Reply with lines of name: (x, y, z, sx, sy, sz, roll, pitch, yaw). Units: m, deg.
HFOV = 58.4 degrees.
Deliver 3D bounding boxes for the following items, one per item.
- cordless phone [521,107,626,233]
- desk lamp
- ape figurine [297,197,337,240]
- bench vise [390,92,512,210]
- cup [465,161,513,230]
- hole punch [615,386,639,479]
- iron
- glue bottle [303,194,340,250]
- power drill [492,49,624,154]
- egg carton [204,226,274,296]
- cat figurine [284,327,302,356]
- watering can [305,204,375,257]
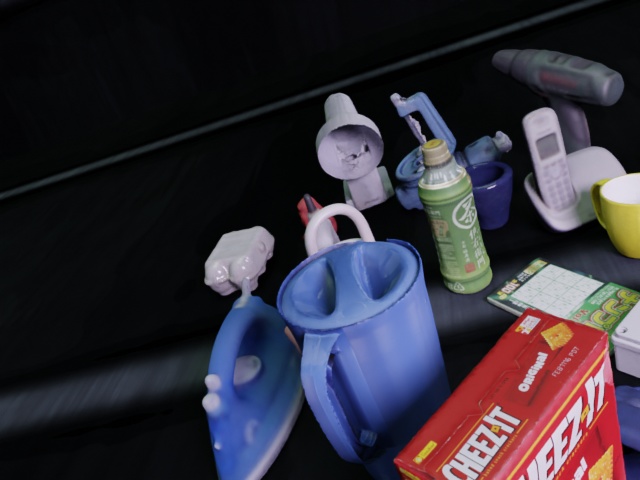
cordless phone: (0.367, -0.115, 0.834, 0.147, 0.185, 0.094, -26, 28, -8)
desk lamp: (0.063, -0.165, 1.100, 0.118, 0.214, 0.203, -18, 28, 7)
ape figurine: (-0.013, -0.040, 1.064, 0.076, 0.092, 0.078, -12, 29, 17)
bench vise: (0.214, -0.171, 1.000, 0.207, 0.220, 0.121, -21, 28, 1)
cup: (0.256, -0.066, 0.921, 0.117, 0.095, 0.092, 10, 41, 44)
hole punch: (0.287, 0.168, 0.492, 0.101, 0.091, 0.108, -38, 32, -28)
iron: (-0.095, 0.168, 0.703, 0.118, 0.142, 0.258, -12, 29, 17)
glue bottle: (0.008, 0.003, 0.886, 0.037, 0.173, 0.078, -14, 29, 14)
power drill: (0.399, -0.222, 0.973, 0.076, 0.209, 0.228, -34, 31, -22)
egg carton: (-0.144, 0.035, 1.045, 0.107, 0.069, 0.150, -11, 30, 19)
cat figurine: (0.018, 0.137, 0.705, 0.067, 0.118, 0.127, -36, 31, -26)
watering can: (0.046, 0.041, 0.772, 0.172, 0.194, 0.101, 9, 41, 44)
